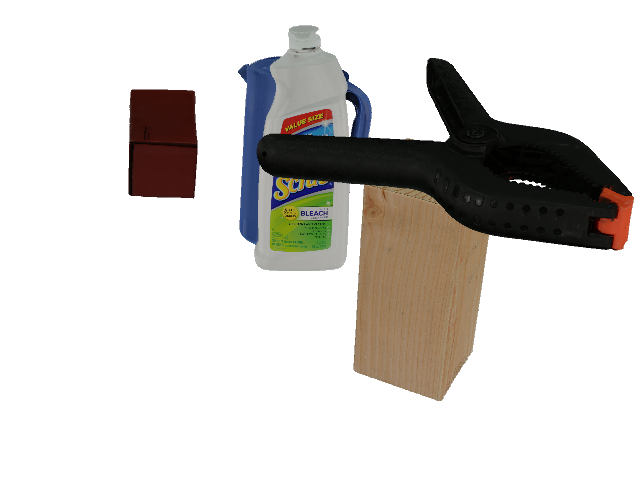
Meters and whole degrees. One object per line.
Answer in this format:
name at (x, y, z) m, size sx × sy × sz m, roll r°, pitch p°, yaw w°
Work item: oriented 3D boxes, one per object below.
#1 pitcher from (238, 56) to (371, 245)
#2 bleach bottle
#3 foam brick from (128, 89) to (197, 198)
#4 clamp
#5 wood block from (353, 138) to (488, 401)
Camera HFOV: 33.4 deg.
pitcher at (-0.033, -0.112, 1.404) m, size 0.144 × 0.243 × 0.149 m, roll -2°, pitch 24°, yaw -23°
bleach bottle at (-0.022, -0.093, 1.090) m, size 0.102 × 0.251 × 0.068 m, roll 0°, pitch 26°, yaw 4°
foam brick at (-0.124, -0.077, 0.838) m, size 0.053 × 0.051 × 0.078 m, roll 1°, pitch 39°, yaw -9°
clamp at (0.077, -0.043, 0.608) m, size 0.164 × 0.036 × 0.210 m, roll -25°, pitch 40°, yaw -29°
wood block at (0.091, 0.027, 0.946) m, size 0.091 × 0.206 × 0.090 m, roll 17°, pitch 37°, yaw 21°
